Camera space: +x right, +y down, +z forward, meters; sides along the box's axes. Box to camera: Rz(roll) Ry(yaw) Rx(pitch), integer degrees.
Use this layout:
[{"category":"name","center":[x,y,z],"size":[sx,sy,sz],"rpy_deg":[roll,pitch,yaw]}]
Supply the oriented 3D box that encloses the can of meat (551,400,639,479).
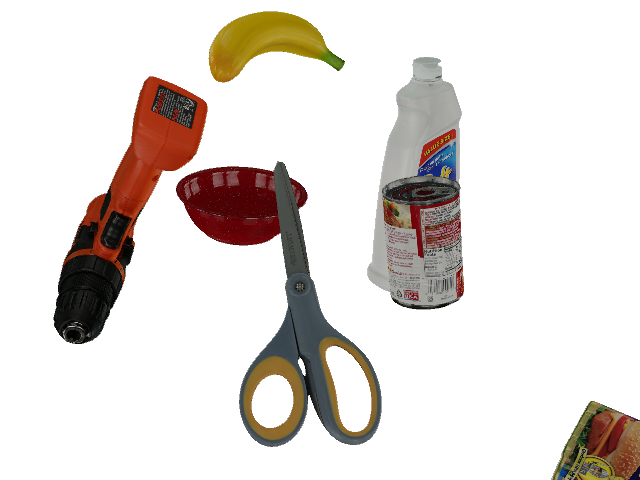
[{"category":"can of meat","center":[0.221,0.174,0.786],"size":[0.084,0.057,0.101],"rpy_deg":[22,39,23]}]

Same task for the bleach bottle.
[{"category":"bleach bottle","center":[0.105,-0.073,1.170],"size":[0.102,0.251,0.068],"rpy_deg":[-15,27,-31]}]

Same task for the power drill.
[{"category":"power drill","center":[-0.160,-0.027,0.872],"size":[0.057,0.188,0.184],"rpy_deg":[24,31,-17]}]

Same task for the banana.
[{"category":"banana","center":[-0.049,-0.181,0.979],"size":[0.070,0.037,0.197],"rpy_deg":[41,32,20]}]

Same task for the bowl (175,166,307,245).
[{"category":"bowl","center":[-0.099,-0.037,1.317],"size":[0.162,0.055,0.162],"rpy_deg":[4,25,-2]}]

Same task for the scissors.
[{"category":"scissors","center":[-0.028,0.046,0.685],"size":[0.096,0.202,0.016],"rpy_deg":[-23,-25,-7]}]

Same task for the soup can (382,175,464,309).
[{"category":"soup can","center":[0.092,0.002,0.940],"size":[0.068,0.102,0.068],"rpy_deg":[-5,21,2]}]
